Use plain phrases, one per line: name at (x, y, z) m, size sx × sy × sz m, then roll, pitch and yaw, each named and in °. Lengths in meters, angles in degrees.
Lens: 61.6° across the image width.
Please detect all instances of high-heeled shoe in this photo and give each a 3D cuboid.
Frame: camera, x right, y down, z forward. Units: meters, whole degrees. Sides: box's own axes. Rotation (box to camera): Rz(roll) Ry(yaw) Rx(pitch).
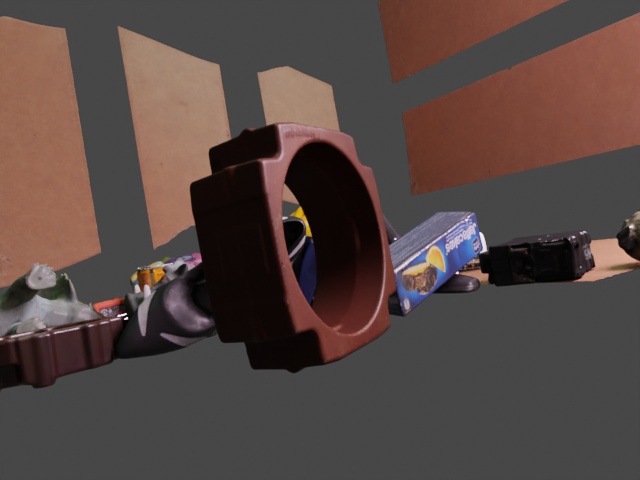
high-heeled shoe at (-0.119, 0.056, 0.626) m, size 0.249 × 0.086 × 0.145 m, roll -40°, pitch 6°, yaw -32°

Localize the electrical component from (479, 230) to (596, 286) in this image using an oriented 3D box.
electrical component at (0.291, 0.025, 0.732) m, size 0.134 × 0.058 × 0.115 m, roll -9°, pitch -1°, yaw 37°

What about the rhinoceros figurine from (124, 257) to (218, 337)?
rhinoceros figurine at (-0.165, 0.074, 0.732) m, size 0.190 × 0.112 × 0.073 m, roll -18°, pitch 7°, yaw -28°

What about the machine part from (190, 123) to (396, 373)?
machine part at (-0.016, 0.004, 0.488) m, size 0.087 × 0.201 × 0.201 m, roll -13°, pitch -1°, yaw 32°

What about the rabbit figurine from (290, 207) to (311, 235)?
rabbit figurine at (-0.002, -0.003, 0.853) m, size 0.162 × 0.122 × 0.173 m, roll -20°, pitch -2°, yaw 7°

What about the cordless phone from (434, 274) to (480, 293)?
cordless phone at (0.150, 0.049, 0.797) m, size 0.184 × 0.088 × 0.146 m, roll 3°, pitch 6°, yaw 28°

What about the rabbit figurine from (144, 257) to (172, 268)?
rabbit figurine at (-0.327, 0.103, 1.210) m, size 0.159 × 0.121 × 0.170 m, roll 12°, pitch -9°, yaw 17°

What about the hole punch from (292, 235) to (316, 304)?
hole punch at (-0.005, 0.051, 0.705) m, size 0.092 × 0.115 × 0.142 m, roll -18°, pitch 0°, yaw -5°

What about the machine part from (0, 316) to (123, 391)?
machine part at (-0.320, 0.131, 0.625) m, size 0.179 × 0.056 × 0.179 m, roll -10°, pitch -1°, yaw 0°

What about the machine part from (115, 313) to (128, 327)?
machine part at (-0.323, 0.140, 0.913) m, size 0.084 × 0.039 × 0.139 m, roll -2°, pitch -7°, yaw -42°

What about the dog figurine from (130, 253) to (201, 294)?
dog figurine at (-0.227, 0.067, 1.032) m, size 0.219 × 0.108 × 0.191 m, roll -22°, pitch -1°, yaw 3°

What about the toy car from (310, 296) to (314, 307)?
toy car at (0.029, 0.071, 0.882) m, size 0.089 × 0.053 × 0.202 m, roll -26°, pitch -4°, yaw 17°

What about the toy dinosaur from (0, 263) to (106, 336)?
toy dinosaur at (-0.488, 0.134, 0.748) m, size 0.405 × 0.131 × 0.192 m, roll -15°, pitch -9°, yaw -36°

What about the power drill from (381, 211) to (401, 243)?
power drill at (0.137, -0.015, 1.120) m, size 0.086 × 0.207 × 0.232 m, roll -32°, pitch 5°, yaw 7°

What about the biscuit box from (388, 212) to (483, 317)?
biscuit box at (0.132, 0.023, 0.681) m, size 0.063 × 0.059 × 0.203 m, roll 0°, pitch 23°, yaw 45°

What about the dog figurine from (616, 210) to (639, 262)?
dog figurine at (0.400, -0.004, 0.610) m, size 0.172 × 0.121 × 0.190 m, roll -6°, pitch -15°, yaw -22°
